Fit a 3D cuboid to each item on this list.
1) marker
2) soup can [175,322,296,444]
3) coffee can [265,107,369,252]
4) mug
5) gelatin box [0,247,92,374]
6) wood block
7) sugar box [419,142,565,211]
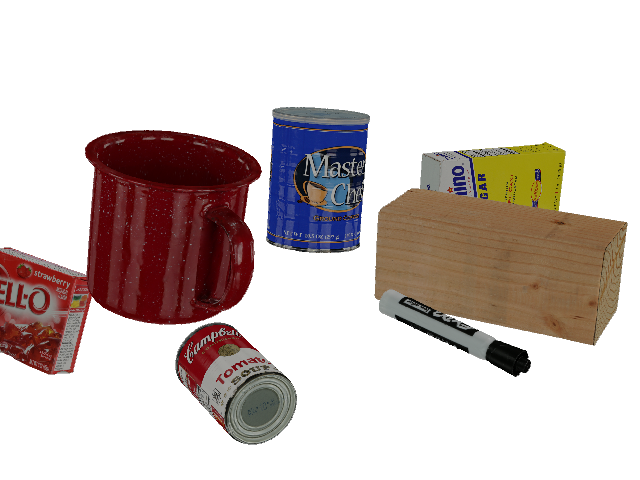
[{"bbox_3d":[0.092,0.063,0.737,0.121,0.020,0.020,24,15,37],"label":"marker"},{"bbox_3d":[-0.073,0.121,0.912,0.068,0.068,0.102,0,20,-32],"label":"soup can"},{"bbox_3d":[-0.004,-0.066,1.134,0.103,0.140,0.103,4,12,-1],"label":"coffee can"},{"bbox_3d":[-0.075,-0.003,0.571,0.093,0.081,0.117,-12,30,-43],"label":"mug"},{"bbox_3d":[-0.215,0.050,0.782,0.089,0.073,0.030,17,4,25],"label":"gelatin box"},{"bbox_3d":[0.162,0.018,0.974,0.206,0.090,0.090,11,22,25],"label":"wood block"},{"bbox_3d":[0.201,-0.061,1.254,0.176,0.093,0.048,-8,21,-26],"label":"sugar box"}]
